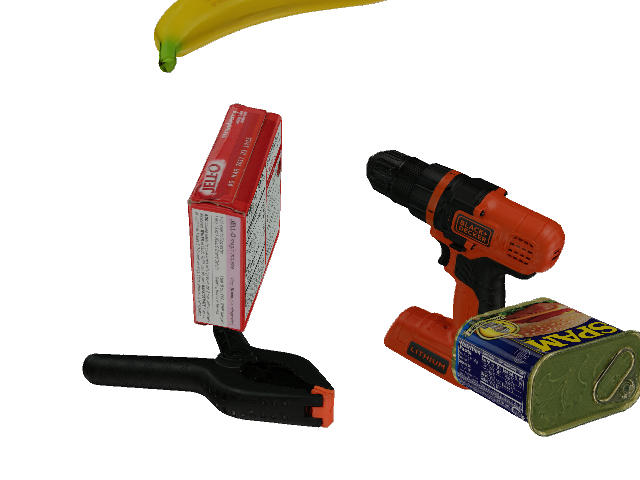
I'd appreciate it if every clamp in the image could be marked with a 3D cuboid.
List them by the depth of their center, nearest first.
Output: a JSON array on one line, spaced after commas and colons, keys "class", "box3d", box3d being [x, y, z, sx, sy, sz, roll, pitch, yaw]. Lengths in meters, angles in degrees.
[{"class": "clamp", "box3d": [-0.068, 0.106, 0.888, 0.210, 0.036, 0.164, 12, 20, 31]}]

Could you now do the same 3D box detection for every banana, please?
[{"class": "banana", "box3d": [-0.036, -0.158, 0.722, 0.197, 0.070, 0.037, -26, -33, -25]}]

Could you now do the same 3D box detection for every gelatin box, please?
[{"class": "gelatin box", "box3d": [-0.042, -0.011, 0.531, 0.030, 0.073, 0.089, 11, -43, 7]}]

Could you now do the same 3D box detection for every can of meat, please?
[{"class": "can of meat", "box3d": [0.151, 0.080, 0.712, 0.101, 0.057, 0.084, -11, 20, -29]}]

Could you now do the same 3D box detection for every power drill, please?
[{"class": "power drill", "box3d": [0.108, 0.026, 0.935, 0.185, 0.188, 0.057, 29, 41, 26]}]
